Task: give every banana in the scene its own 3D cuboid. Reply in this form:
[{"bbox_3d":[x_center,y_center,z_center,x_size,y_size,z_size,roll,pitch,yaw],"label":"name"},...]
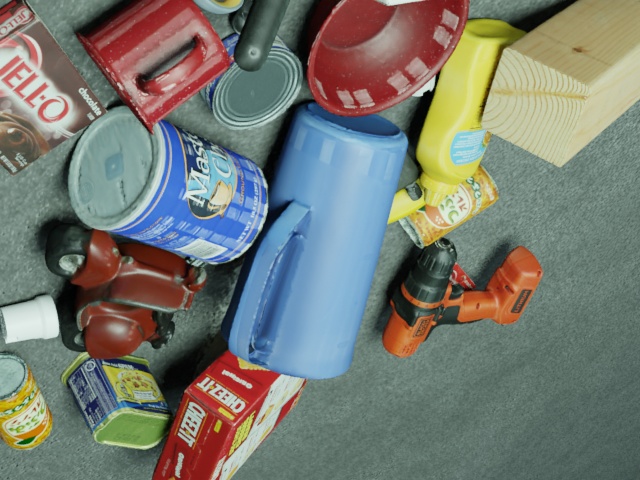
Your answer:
[{"bbox_3d":[0.111,-0.076,1.137,0.069,0.037,0.198,32,108,-24],"label":"banana"}]

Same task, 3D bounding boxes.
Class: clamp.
[{"bbox_3d":[-0.025,-0.205,0.789,0.039,0.120,0.172,18,120,-19],"label":"clamp"}]

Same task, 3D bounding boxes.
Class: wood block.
[{"bbox_3d":[0.254,-0.164,1.032,0.205,0.091,0.090,-35,148,-42],"label":"wood block"}]

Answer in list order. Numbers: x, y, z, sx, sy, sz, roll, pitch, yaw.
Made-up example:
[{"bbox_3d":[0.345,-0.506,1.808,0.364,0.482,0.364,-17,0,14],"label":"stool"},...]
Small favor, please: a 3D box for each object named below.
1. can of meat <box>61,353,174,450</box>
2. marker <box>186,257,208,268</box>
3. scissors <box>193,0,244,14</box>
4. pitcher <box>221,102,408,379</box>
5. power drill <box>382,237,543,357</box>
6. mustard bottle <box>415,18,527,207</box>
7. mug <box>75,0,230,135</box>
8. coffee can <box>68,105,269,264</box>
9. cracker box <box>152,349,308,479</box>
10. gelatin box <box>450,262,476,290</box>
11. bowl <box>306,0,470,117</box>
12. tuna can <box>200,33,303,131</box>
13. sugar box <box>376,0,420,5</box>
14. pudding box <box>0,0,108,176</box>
[{"bbox_3d":[-0.207,0.167,1.110,0.057,0.084,0.102,-46,146,15],"label":"can of meat"},{"bbox_3d":[-0.110,0.013,1.061,0.121,0.020,0.020,-37,147,2],"label":"marker"},{"bbox_3d":[-0.116,-0.212,0.728,0.201,0.096,0.016,1,176,-45],"label":"scissors"},{"bbox_3d":[-0.007,0.001,0.994,0.144,0.149,0.243,9,112,-19],"label":"pitcher"},{"bbox_3d":[0.174,0.057,1.286,0.187,0.057,0.185,-8,140,-28],"label":"power drill"},{"bbox_3d":[0.139,-0.118,1.049,0.096,0.058,0.192,-22,137,-49],"label":"mustard bottle"},{"bbox_3d":[-0.117,-0.136,0.786,0.081,0.117,0.093,-38,117,-6],"label":"mug"},{"bbox_3d":[-0.125,-0.043,0.900,0.103,0.103,0.140,-46,146,16],"label":"coffee can"},{"bbox_3d":[-0.082,0.171,1.163,0.213,0.072,0.164,-42,161,-48],"label":"cracker box"},{"bbox_3d":[0.150,0.058,1.341,0.073,0.030,0.089,-39,147,5],"label":"gelatin box"},{"bbox_3d":[0.047,-0.185,0.919,0.162,0.055,0.162,-23,145,-18],"label":"bowl"},{"bbox_3d":[-0.059,-0.136,0.905,0.086,0.034,0.086,-23,145,-18],"label":"tuna can"},{"bbox_3d":[0.079,-0.271,0.797,0.093,0.048,0.176,-14,122,-27],"label":"sugar box"},{"bbox_3d":[-0.223,-0.111,0.785,0.090,0.039,0.113,-34,147,-3],"label":"pudding box"}]
